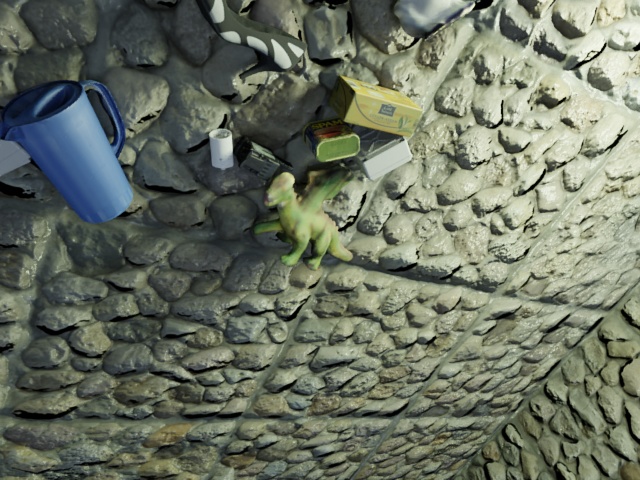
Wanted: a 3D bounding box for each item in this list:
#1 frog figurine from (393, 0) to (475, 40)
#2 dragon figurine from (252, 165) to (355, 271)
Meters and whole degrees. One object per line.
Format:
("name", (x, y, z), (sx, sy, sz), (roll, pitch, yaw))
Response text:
("frog figurine", (0.196, -0.467, 0.967), (0.136, 0.124, 0.159), (-31, 97, 14))
("dragon figurine", (0.004, -0.060, 1.184), (0.409, 0.124, 0.239), (9, 123, -50))
